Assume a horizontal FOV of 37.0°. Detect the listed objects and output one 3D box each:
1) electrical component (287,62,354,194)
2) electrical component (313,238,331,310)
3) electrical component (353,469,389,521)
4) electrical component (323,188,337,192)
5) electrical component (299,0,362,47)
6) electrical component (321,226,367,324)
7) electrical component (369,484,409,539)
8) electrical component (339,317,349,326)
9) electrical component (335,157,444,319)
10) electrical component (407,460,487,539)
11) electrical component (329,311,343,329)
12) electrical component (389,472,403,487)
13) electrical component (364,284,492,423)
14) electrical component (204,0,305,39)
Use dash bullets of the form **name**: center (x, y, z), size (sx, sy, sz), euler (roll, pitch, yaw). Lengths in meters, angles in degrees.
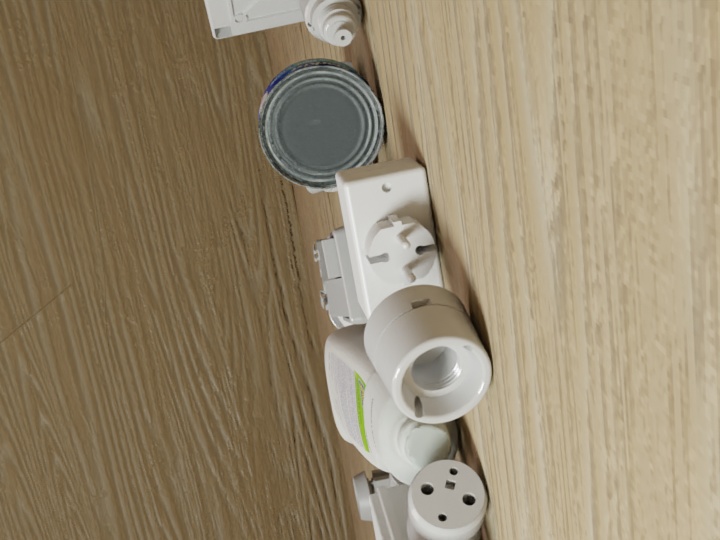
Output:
- **electrical component**: center (-0.025, -0.111, 0.823), size (0.099, 0.064, 0.099), euler (169, 90, -85)
- **electrical component**: center (0.000, 0.000, 0.782), size (0.042, 0.064, 0.081), euler (85, 175, -60)
- **electrical component**: center (0.024, 0.214, 1.034), size (0.048, 0.055, 0.066), euler (-127, 26, -80)
- **electrical component**: center (-0.023, -0.098, 0.961), size (0.062, 0.048, 0.048), euler (147, 112, -77)
- **electrical component**: center (-0.018, -0.174, 0.736), size (0.078, 0.040, 0.040), euler (-107, 8, -53)
- **electrical component**: center (0.008, 0.001, 0.704), size (0.096, 0.061, 0.061), euler (166, 93, -85)
- **electrical component**: center (0.048, 0.219, 0.754), size (0.108, 0.056, 0.108), euler (-115, 15, -72)
- **electrical component**: center (0.001, 0.022, 0.941), size (0.045, 0.045, 0.055), euler (-106, 6, -45)
- **electrical component**: center (0.021, -0.014, 0.605), size (0.075, 0.047, 0.083), euler (-121, 20, -72)
- **electrical component**: center (0.049, 0.138, 0.617), size (0.055, 0.045, 0.045), euler (87, 171, -58)
- **electrical component**: center (-0.003, 0.038, 1.031), size (0.055, 0.048, 0.066), euler (179, 80, -78)
- **electrical component**: center (0.040, 0.176, 0.851), size (0.044, 0.044, 0.065), euler (-106, 11, -47)
- **electrical component**: center (0.034, 0.042, 0.529), size (0.047, 0.055, 0.055), euler (-116, 16, -59)
- **electrical component**: center (-0.069, -0.234, 0.804), size (0.108, 0.109, 0.056), euler (90, 166, -67)
